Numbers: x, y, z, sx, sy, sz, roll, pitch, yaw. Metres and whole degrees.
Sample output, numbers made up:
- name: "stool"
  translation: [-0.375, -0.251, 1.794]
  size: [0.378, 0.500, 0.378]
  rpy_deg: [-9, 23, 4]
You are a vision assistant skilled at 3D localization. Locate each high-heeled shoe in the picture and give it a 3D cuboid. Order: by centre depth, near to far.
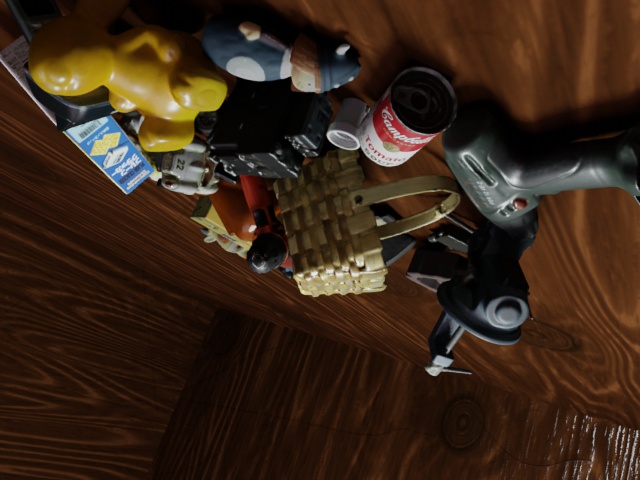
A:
- name: "high-heeled shoe"
  translation: [0.106, 0.024, 1.032]
  size: [0.249, 0.086, 0.145]
  rpy_deg: [-9, 173, 41]

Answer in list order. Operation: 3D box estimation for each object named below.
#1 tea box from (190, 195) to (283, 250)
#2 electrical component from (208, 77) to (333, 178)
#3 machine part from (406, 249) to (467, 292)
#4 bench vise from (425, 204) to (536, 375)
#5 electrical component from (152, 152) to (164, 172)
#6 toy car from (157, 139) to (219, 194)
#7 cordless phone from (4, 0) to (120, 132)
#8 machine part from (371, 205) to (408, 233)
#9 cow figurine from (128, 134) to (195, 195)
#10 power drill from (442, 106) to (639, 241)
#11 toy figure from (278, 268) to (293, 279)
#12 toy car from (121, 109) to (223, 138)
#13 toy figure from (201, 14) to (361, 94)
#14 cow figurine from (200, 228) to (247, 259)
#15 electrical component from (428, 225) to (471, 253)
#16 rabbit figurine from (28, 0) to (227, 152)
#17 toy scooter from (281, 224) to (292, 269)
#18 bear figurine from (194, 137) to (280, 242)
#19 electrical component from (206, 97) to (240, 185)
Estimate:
- name: "tea box"
  translation: [-0.153, -0.047, 1.047]
  size: [0.169, 0.098, 0.068]
  rpy_deg: [31, 163, -37]
- name: "electrical component"
  translation: [-0.051, -0.131, 0.600]
  size: [0.134, 0.115, 0.058]
  rpy_deg: [4, 162, 37]
- name: "machine part"
  translation: [0.245, 0.066, 0.958]
  size: [0.179, 0.056, 0.179]
  rpy_deg: [19, 171, 3]
- name: "bench vise"
  translation: [0.207, 0.081, 0.743]
  size: [0.129, 0.240, 0.224]
  rpy_deg: [18, -152, -14]
- name: "electrical component"
  translation: [-0.228, -0.138, 0.828]
  size: [0.078, 0.045, 0.102]
  rpy_deg: [53, 142, 27]
- name: "toy car"
  translation: [-0.177, -0.103, 0.758]
  size: [0.056, 0.073, 0.202]
  rpy_deg: [13, -175, 1]
- name: "cordless phone"
  translation: [-0.276, -0.230, 0.613]
  size: [0.089, 0.146, 0.184]
  rpy_deg: [-10, 110, 41]
- name: "machine part"
  translation: [0.078, -0.031, 0.919]
  size: [0.139, 0.039, 0.084]
  rpy_deg: [1, 164, 45]
- name: "cow figurine"
  translation: [-0.293, -0.139, 0.978]
  size: [0.167, 0.068, 0.098]
  rpy_deg: [27, 172, -14]
- name: "power drill"
  translation: [0.247, -0.058, 0.553]
  size: [0.231, 0.086, 0.207]
  rpy_deg: [35, 167, -36]
- name: "toy figure"
  translation: [-0.042, 0.004, 1.020]
  size: [0.089, 0.082, 0.180]
  rpy_deg: [17, 144, -16]
- name: "toy car"
  translation: [-0.211, -0.184, 0.741]
  size: [0.202, 0.053, 0.089]
  rpy_deg: [19, -179, 3]
- name: "toy figure"
  translation: [-0.037, -0.179, 0.532]
  size: [0.155, 0.057, 0.064]
  rpy_deg: [18, -166, 4]
- name: "cow figurine"
  translation: [-0.182, -0.012, 1.174]
  size: [0.127, 0.085, 0.195]
  rpy_deg: [34, -177, -1]
- name: "electrical component"
  translation: [0.218, -0.002, 0.862]
  size: [0.063, 0.021, 0.094]
  rpy_deg: [26, 164, -16]
- name: "rabbit figurine"
  translation: [-0.199, -0.183, 0.539]
  size: [0.173, 0.162, 0.122]
  rpy_deg: [-6, 166, -41]
- name: "toy scooter"
  translation: [-0.002, -0.003, 0.896]
  size: [0.135, 0.075, 0.183]
  rpy_deg: [35, 125, 0]
- name: "bear figurine"
  translation: [-0.152, -0.088, 0.918]
  size: [0.196, 0.120, 0.132]
  rpy_deg: [42, -145, 16]
- name: "electrical component"
  translation: [-0.100, -0.124, 0.679]
  size: [0.075, 0.119, 0.048]
  rpy_deg: [25, 164, -23]
